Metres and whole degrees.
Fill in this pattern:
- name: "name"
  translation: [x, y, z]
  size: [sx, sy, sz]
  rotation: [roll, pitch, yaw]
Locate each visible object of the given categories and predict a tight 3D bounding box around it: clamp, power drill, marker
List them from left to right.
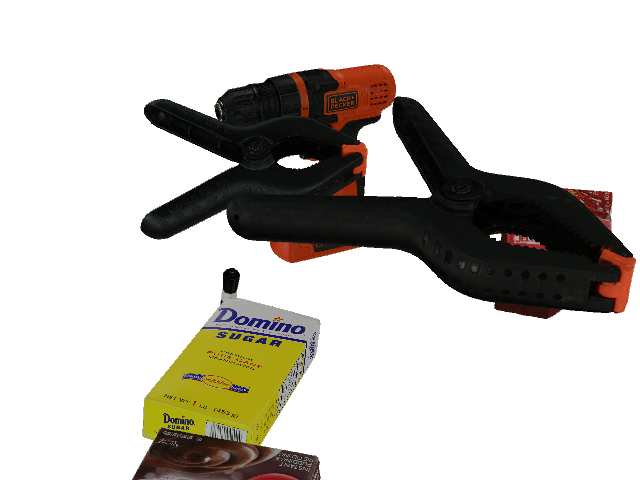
- name: "marker"
  translation: [-0.105, 0.080, 1.205]
  size: [0.020, 0.121, 0.020]
  rotation: [6, 38, -5]
- name: "clamp"
  translation: [-0.054, -0.064, 0.789]
  size: [0.171, 0.120, 0.039]
  rotation: [-9, -26, -10]
- name: "power drill"
  translation: [-0.013, -0.075, 1.045]
  size: [0.184, 0.188, 0.057]
  rotation: [-12, 30, -22]
- name: "clamp"
  translation: [0.064, -0.011, 0.576]
  size: [0.164, 0.036, 0.210]
  rotation: [-30, 45, -33]

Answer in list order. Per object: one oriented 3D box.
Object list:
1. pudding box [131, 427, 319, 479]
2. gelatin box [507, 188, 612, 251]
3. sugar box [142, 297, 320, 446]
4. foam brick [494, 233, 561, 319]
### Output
- name: "pudding box"
  translation: [-0.065, 0.168, 0.673]
  size: [0.113, 0.039, 0.090]
  rotation: [6, 30, 12]
- name: "gelatin box"
  translation: [0.178, -0.012, 0.793]
  size: [0.073, 0.030, 0.089]
  rotation: [6, 25, 14]
- name: "sugar box"
  translation: [-0.070, 0.111, 0.895]
  size: [0.093, 0.048, 0.176]
  rotation: [13, 30, 12]
- name: "foam brick"
  translation: [0.195, 0.027, 0.979]
  size: [0.053, 0.078, 0.051]
  rotation: [10, 16, 28]
